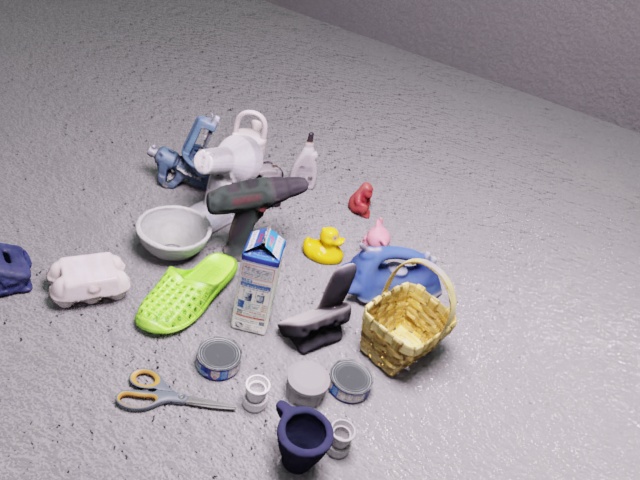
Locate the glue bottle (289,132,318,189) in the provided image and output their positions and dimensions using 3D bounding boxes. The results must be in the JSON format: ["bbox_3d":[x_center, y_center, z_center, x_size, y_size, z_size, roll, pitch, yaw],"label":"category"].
[{"bbox_3d":[-0.038,-0.227,1.621,0.078,0.173,0.037,7,36,-10],"label":"glue bottle"}]

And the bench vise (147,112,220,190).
[{"bbox_3d":[-0.334,-0.225,1.473,0.208,0.220,0.121,-1,38,-20],"label":"bench vise"}]

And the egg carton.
[{"bbox_3d":[-0.461,0.080,1.143,0.151,0.069,0.107,-8,41,-29],"label":"egg carton"}]

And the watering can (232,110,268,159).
[{"bbox_3d":[-0.202,-0.282,1.619,0.101,0.194,0.172,2,37,-17],"label":"watering can"}]

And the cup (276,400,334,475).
[{"bbox_3d":[-0.039,0.327,0.935,0.092,0.095,0.117,-20,48,-39],"label":"cup"}]

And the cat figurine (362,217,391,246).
[{"bbox_3d":[0.143,-0.007,1.435,0.067,0.118,0.128,16,35,2],"label":"cat figurine"}]

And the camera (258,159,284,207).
[{"bbox_3d":[-0.177,-0.165,1.550,0.137,0.101,0.142,-6,40,-26],"label":"camera"}]

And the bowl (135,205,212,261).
[{"bbox_3d":[-0.332,-0.004,1.299,0.167,0.075,0.167,10,36,-7],"label":"bowl"}]

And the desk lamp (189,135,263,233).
[{"bbox_3d":[-0.244,-0.141,1.397,0.117,0.213,0.204,29,38,20],"label":"desk lamp"}]

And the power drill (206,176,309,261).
[{"bbox_3d":[-0.149,-0.054,1.317,0.230,0.208,0.075,-4,39,-24],"label":"power drill"}]

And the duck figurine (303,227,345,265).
[{"bbox_3d":[0.013,0.005,1.400,0.104,0.086,0.077,15,35,1],"label":"duck figurine"}]

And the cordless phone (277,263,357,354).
[{"bbox_3d":[0.001,0.125,1.147,0.148,0.185,0.094,-19,47,-37],"label":"cordless phone"}]

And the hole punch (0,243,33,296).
[{"bbox_3d":[-0.617,0.047,1.114,0.101,0.091,0.108,-13,44,-33],"label":"hole punch"}]

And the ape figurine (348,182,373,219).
[{"bbox_3d":[0.122,-0.118,1.601,0.076,0.092,0.078,30,38,21],"label":"ape figurine"}]

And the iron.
[{"bbox_3d":[0.185,0.069,1.326,0.259,0.141,0.118,3,37,-16],"label":"iron"}]
